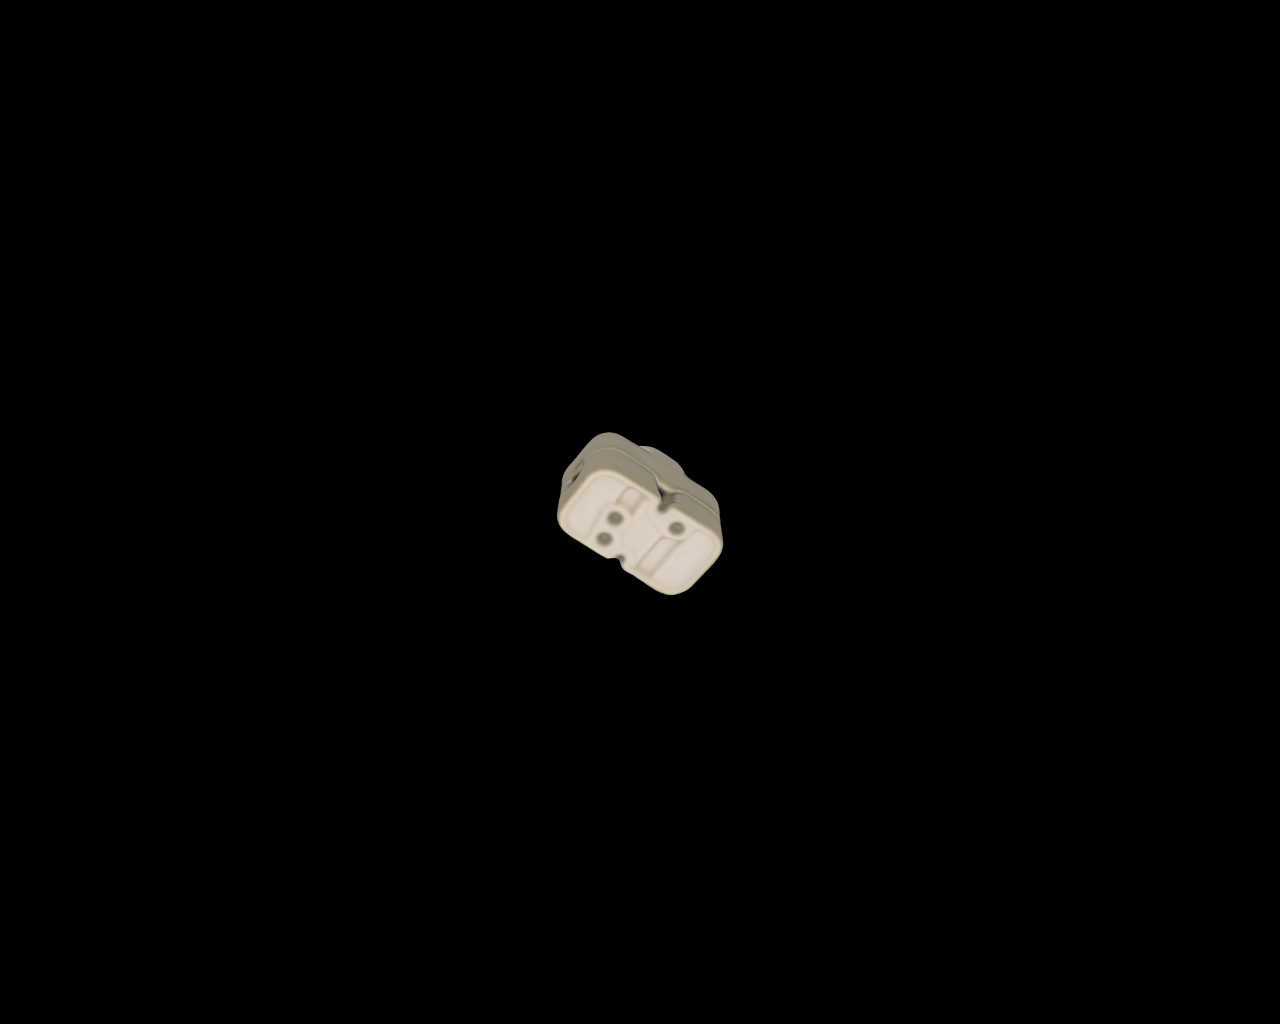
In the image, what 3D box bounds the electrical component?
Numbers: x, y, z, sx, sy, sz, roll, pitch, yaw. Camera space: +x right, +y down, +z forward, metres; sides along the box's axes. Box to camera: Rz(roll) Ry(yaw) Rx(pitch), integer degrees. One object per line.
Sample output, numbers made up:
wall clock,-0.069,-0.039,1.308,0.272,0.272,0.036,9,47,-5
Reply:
electrical component,0.001,-0.003,0.650,0.095,0.053,0.059,32,26,-18
